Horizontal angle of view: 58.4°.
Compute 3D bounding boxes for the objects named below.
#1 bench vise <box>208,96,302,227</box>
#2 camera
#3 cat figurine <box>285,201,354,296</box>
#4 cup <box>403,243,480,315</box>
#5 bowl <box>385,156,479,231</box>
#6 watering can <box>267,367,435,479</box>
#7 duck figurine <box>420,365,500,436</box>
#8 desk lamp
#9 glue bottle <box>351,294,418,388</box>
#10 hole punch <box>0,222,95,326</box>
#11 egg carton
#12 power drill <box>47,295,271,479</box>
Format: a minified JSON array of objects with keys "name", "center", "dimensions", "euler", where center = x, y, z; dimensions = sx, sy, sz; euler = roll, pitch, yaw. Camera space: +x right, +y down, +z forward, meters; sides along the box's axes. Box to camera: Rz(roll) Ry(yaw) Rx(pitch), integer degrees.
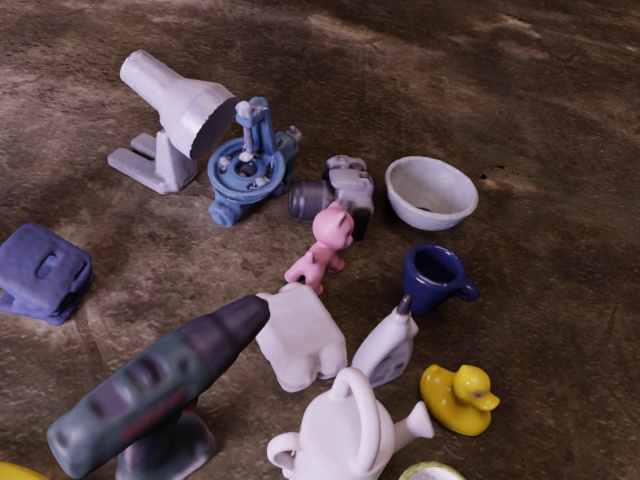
[{"name":"bench vise","center":[-0.103,-0.150,0.912],"dimensions":[0.121,0.220,0.207],"euler":[17,44,3]},{"name":"camera","center":[0.017,-0.084,0.962],"dimensions":[0.137,0.101,0.143],"euler":[3,45,-12]},{"name":"cat figurine","center":[0.008,0.003,0.861],"dimensions":[0.067,0.118,0.128],"euler":[28,46,14]},{"name":"cup","center":[0.172,0.072,0.851],"dimensions":[0.117,0.095,0.092],"euler":[30,46,15]},{"name":"bowl","center":[0.187,-0.070,1.012],"dimensions":[0.167,0.075,0.167],"euler":[7,45,-7]},{"name":"watering can","center":[0.035,0.206,0.610],"dimensions":[0.173,0.194,0.100],"euler":[-20,54,-30]},{"name":"duck figurine","center":[0.184,0.193,0.740],"dimensions":[0.104,0.086,0.078],"euler":[38,49,23]},{"name":"desk lamp","center":[-0.239,-0.180,0.911],"dimensions":[0.203,0.213,0.118],"euler":[27,45,12]},{"name":"glue bottle","center":[0.090,0.125,0.721],"dimensions":[0.078,0.173,0.037],"euler":[-13,50,-25]},{"name":"hole punch","center":[-0.358,0.042,0.747],"dimensions":[0.101,0.091,0.108],"euler":[14,44,0]},{"name":"egg carton","center":[-0.033,0.126,0.762],"dimensions":[0.107,0.069,0.150],"euler":[-17,52,-28]},{"name":"power drill","center":[-0.153,0.170,0.587],"dimensions":[0.230,0.208,0.075],"euler":[-30,59,-36]}]
